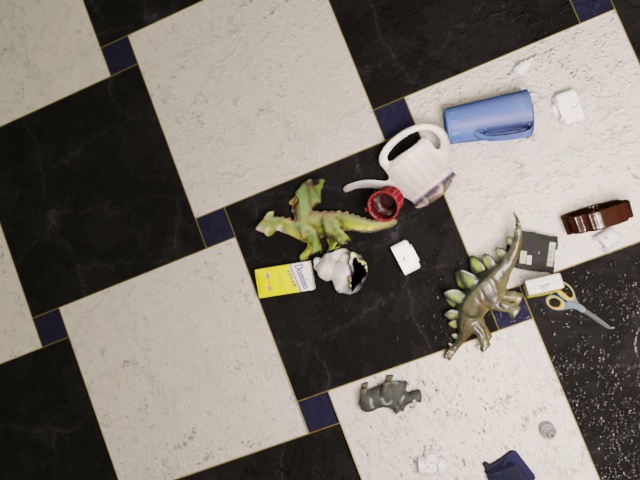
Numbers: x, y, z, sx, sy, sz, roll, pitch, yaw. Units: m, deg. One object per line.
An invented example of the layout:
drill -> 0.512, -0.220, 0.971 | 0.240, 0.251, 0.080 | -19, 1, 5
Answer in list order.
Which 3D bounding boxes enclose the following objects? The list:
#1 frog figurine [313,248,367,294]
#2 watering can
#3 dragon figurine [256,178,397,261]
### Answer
frog figurine -> 0.060, 0.095, 1.572 | 0.159, 0.124, 0.137 | -3, 100, 44
watering can -> 0.254, -0.189, 1.542 | 0.344, 0.105, 0.225 | -39, 88, 21
dragon figurine -> 0.005, -0.079, 1.574 | 0.410, 0.121, 0.245 | -21, 79, 4
